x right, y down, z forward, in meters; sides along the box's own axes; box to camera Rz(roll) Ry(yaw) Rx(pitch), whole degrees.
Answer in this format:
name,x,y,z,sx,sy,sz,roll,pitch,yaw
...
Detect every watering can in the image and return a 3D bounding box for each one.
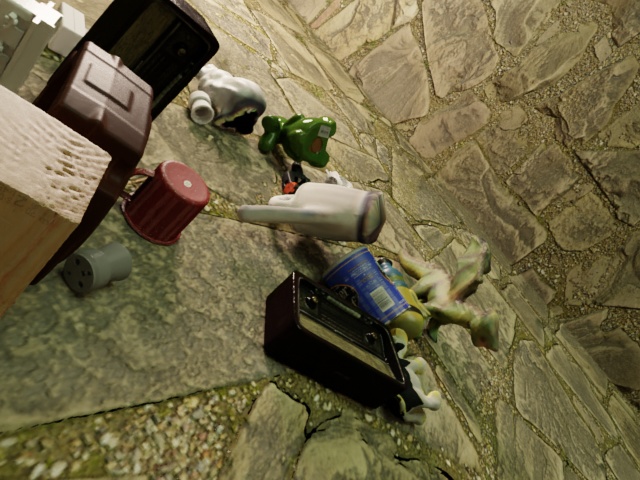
name,x,y,z,sx,sy,sz,roll,pitch,yaw
watering can,0.003,-0.048,0.946,0.224,0.103,0.350,9,12,15

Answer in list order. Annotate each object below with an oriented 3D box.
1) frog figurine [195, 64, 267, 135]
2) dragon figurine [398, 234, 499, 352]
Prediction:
name,x,y,z,sx,sy,sz,roll,pitch,yaw
frog figurine,-0.191,-0.320,1.104,0.138,0.121,0.161,-10,71,-43
dragon figurine,0.291,0.089,1.153,0.121,0.239,0.420,30,30,-29
